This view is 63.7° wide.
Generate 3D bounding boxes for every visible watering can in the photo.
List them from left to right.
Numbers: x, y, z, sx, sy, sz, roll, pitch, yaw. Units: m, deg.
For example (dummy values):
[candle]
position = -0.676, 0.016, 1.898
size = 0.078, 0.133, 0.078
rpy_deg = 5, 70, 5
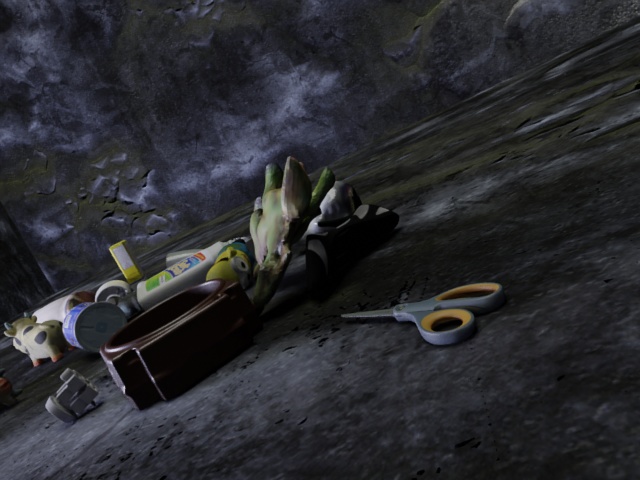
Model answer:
[watering can]
position = -0.763, 0.220, 1.554
size = 0.223, 0.103, 0.351
rpy_deg = -24, 11, 8

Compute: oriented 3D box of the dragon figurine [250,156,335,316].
[dragon figurine]
position = -0.080, 0.014, 0.840
size = 0.249, 0.122, 0.401
rpy_deg = -73, 5, -48

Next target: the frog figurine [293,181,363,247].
[frog figurine]
position = 0.003, -0.053, 1.058
size = 0.159, 0.120, 0.141
rpy_deg = -11, 34, 18
